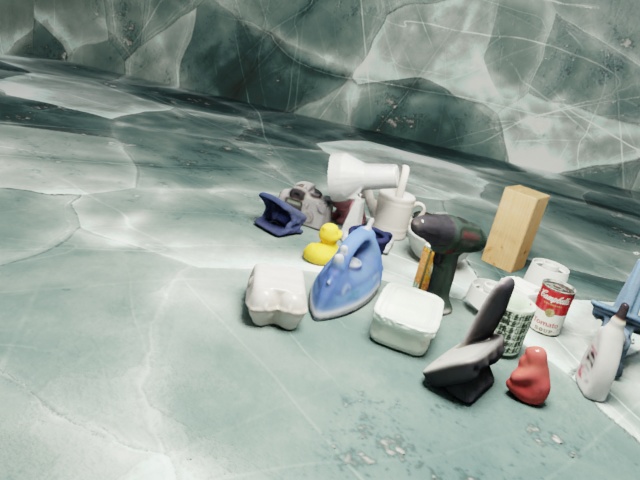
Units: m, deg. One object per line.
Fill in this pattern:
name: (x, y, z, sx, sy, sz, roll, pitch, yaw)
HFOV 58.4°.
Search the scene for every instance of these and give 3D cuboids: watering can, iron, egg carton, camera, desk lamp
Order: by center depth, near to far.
egg carton: (-0.077, 0.095, 1.010, 0.107, 0.069, 0.150, 9, 21, -10)
iron: (0.054, 0.048, 1.110, 0.118, 0.141, 0.259, 19, 21, 15)
desk lamp: (0.105, -0.100, 1.424, 0.203, 0.213, 0.118, 16, 21, 10)
camera: (-0.024, -0.102, 1.514, 0.143, 0.101, 0.137, 19, 21, 16)
watering can: (0.195, -0.107, 1.523, 0.173, 0.194, 0.100, 6, 21, -18)

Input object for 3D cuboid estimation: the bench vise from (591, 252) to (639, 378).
bench vise: (0.585, 0.139, 1.076, 0.121, 0.220, 0.208, 16, 21, 9)

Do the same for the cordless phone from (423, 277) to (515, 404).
cordless phone: (0.244, 0.147, 0.901, 0.093, 0.185, 0.148, 24, 23, 28)

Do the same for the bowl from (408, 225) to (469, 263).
bowl: (0.290, 0.020, 1.419, 0.167, 0.075, 0.167, 11, 20, -4)

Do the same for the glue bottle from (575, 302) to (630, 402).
glue bottle: (0.484, 0.182, 0.968, 0.037, 0.173, 0.078, 13, 20, 1)

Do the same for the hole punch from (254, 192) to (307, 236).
hole punch: (-0.094, -0.069, 1.398, 0.108, 0.091, 0.101, 28, 25, 35)

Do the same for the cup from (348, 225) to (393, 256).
cup: (0.108, 0.024, 1.272, 0.118, 0.095, 0.091, -5, 27, -39)

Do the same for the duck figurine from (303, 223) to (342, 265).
duck figurine: (0.012, 0.005, 1.277, 0.077, 0.086, 0.105, 28, 25, 36)

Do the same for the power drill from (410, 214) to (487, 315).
power drill: (0.236, 0.045, 1.130, 0.230, 0.208, 0.075, -7, 28, -43)

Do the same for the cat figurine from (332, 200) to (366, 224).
cat figurine: (0.075, -0.106, 1.559, 0.128, 0.118, 0.067, -2, 25, -35)

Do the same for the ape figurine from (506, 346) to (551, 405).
ape figurine: (0.340, 0.211, 0.922, 0.078, 0.092, 0.076, 2, 23, -27)
